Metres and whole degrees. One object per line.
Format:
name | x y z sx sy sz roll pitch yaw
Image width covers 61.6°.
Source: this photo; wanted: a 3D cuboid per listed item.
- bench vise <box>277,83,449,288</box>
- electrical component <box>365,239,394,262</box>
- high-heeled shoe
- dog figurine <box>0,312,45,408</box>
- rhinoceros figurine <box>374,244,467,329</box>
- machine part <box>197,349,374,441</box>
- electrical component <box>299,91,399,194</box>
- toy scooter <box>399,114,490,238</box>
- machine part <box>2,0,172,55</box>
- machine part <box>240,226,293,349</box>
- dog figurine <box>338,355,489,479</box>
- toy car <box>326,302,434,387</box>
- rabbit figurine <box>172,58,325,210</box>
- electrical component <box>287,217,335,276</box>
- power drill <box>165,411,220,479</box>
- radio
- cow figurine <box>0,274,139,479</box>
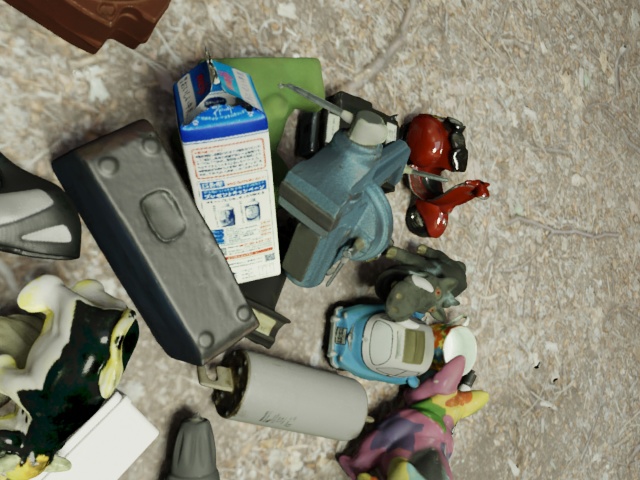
bench vise | 0.040 -0.061 0.586 0.240 0.129 0.223 -37 146 -45
electrical component | 0.060 -0.017 0.717 0.078 0.045 0.102 -38 108 -30
high-heeled shoe | -0.322 0.005 0.423 0.249 0.086 0.145 -39 107 -37
dog figurine | -0.291 0.126 0.439 0.190 0.121 0.172 26 105 -48
rhinoceros figurine | 0.131 0.061 0.695 0.190 0.112 0.073 -9 124 -56
machine part | -0.030 0.181 0.618 0.243 0.079 0.079 24 73 -32
electrical component | 0.038 -0.126 0.704 0.134 0.058 0.115 13 77 -33
toy scooter | 0.176 -0.096 0.751 0.075 0.135 0.183 -1 85 -34
machine part | -0.227 -0.305 0.516 0.201 0.087 0.201 32 68 -30
machine part | -0.063 0.052 0.632 0.084 0.039 0.139 26 74 -23
dog figurine | 0.140 0.252 0.678 0.219 0.192 0.108 -42 107 -15
toy car | 0.092 0.131 0.694 0.161 0.103 0.109 16 76 -35
rabbit figurine | -0.072 -0.112 0.594 0.159 0.121 0.170 -11 108 -32
electrical component | -0.001 -0.002 0.687 0.063 0.021 0.094 -45 111 -29
power drill | -0.065 0.306 0.537 0.207 0.086 0.232 12 85 -4
radio | -0.155 0.007 0.512 0.073 0.131 0.229 -36 106 -30
cow figurine | -0.195 0.115 0.392 0.167 0.098 0.068 -65 152 -4
